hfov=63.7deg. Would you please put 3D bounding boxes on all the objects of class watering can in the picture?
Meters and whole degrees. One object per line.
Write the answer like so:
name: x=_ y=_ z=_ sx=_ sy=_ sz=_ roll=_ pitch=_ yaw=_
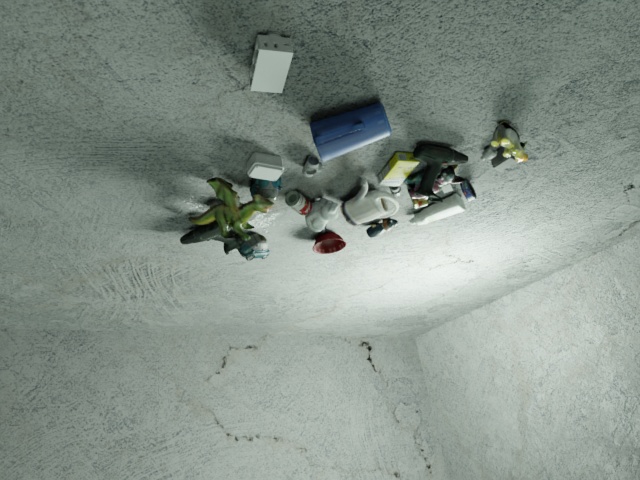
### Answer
watering can: x=0.178 y=-0.150 z=2.074 sx=0.222 sy=0.106 sz=0.344 roll=-22 pitch=-28 yaw=26

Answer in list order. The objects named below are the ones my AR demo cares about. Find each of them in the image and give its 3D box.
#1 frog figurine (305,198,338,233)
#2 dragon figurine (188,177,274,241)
frog figurine: x=0.006 y=-0.104 z=2.067 sx=0.122 sy=0.139 sz=0.158 roll=27 pitch=-15 yaw=-7
dragon figurine: x=-0.353 y=-0.130 z=1.913 sx=0.411 sy=0.237 sz=0.125 roll=9 pitch=35 yaw=22
